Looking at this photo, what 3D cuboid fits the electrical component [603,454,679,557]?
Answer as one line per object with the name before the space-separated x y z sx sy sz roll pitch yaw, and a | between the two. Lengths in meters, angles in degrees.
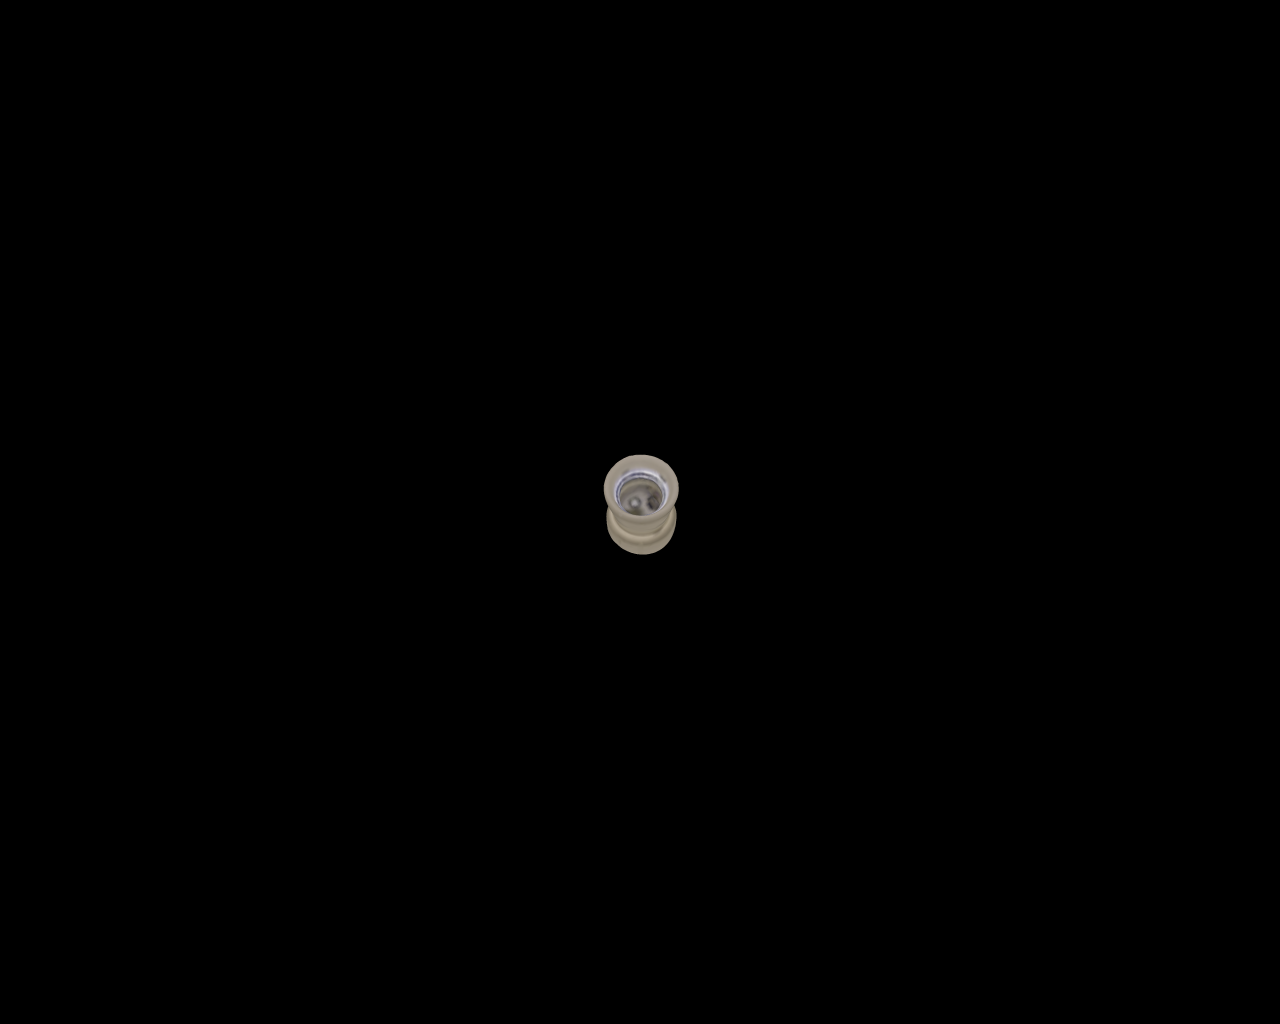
electrical component | 0.001 -0.003 0.650 0.045 0.045 0.055 0 -28 0
